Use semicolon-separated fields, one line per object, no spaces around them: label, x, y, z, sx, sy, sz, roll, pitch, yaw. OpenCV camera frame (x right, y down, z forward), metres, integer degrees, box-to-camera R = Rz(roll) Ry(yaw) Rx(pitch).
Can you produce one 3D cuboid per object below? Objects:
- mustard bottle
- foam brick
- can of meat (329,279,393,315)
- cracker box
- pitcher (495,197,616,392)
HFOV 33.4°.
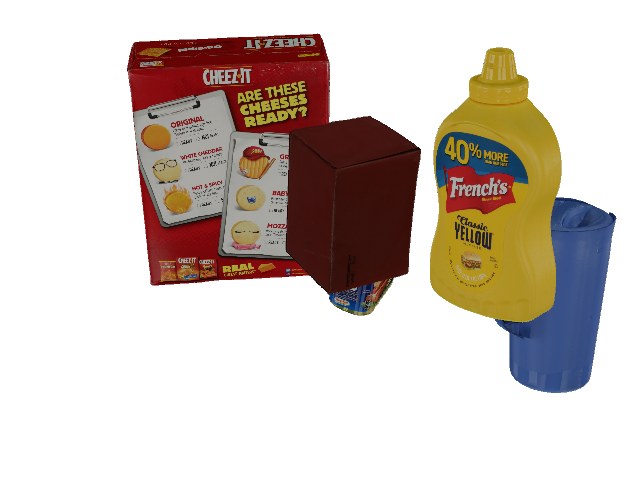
mustard bottle;0.125;-0.042;0.766;0.058;0.192;0.096;-22;30;-40
foam brick;0.016;-0.020;0.572;0.052;0.078;0.051;-13;35;-26
can of meat;0.051;0.022;1.170;0.057;0.084;0.102;19;33;16
cracker box;-0.075;-0.068;0.935;0.164;0.214;0.072;-3;33;-5
pitcher;0.299;0.074;1.397;0.149;0.243;0.144;5;21;14
